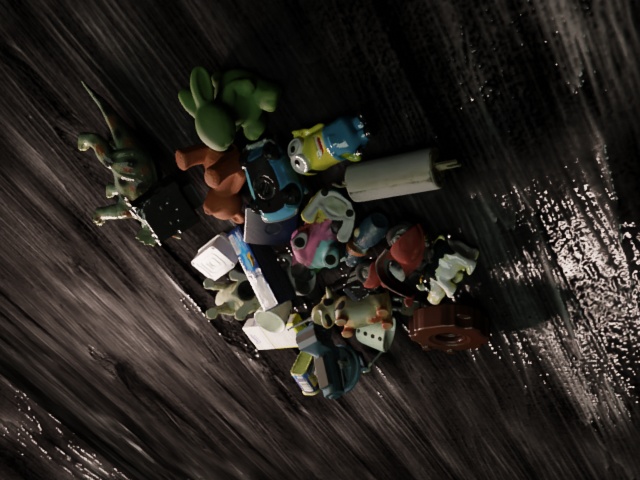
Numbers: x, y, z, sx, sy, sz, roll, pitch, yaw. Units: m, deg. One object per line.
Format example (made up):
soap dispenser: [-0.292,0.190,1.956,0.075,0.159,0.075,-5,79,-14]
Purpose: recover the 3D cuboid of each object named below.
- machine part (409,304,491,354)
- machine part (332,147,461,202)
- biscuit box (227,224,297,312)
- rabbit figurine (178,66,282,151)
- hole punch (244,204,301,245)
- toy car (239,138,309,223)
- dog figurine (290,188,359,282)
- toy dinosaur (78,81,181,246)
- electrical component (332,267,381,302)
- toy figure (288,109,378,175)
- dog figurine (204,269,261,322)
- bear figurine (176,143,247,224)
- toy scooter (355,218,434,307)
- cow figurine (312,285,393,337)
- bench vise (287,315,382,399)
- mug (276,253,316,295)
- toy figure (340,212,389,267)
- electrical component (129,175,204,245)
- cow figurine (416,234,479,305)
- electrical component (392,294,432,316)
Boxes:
machine part: [0.284,0.196,1.180,0.179,0.056,0.179,5,150,3]
machine part: [0.135,-0.117,0.979,0.243,0.079,0.079,-9,126,31]
biscuit box: [-0.133,0.056,1.215,0.059,0.063,0.202,-34,80,42]
rabbit figurine: [-0.165,-0.234,0.942,0.159,0.170,0.121,39,135,-13]
hole punch: [-0.105,-0.046,1.153,0.116,0.092,0.142,16,132,6]
toy car: [-0.085,-0.121,1.057,0.109,0.103,0.161,-16,98,33]
dog figurine: [-0.002,-0.003,1.140,0.108,0.191,0.219,25,171,-2]
toy dinosaur: [-0.410,-0.141,1.192,0.192,0.131,0.404,5,129,4]
electrical component: [0.085,0.098,1.205,0.119,0.075,0.047,-31,113,37]
toy figure: [0.023,-0.171,0.978,0.180,0.082,0.089,-22,150,30]
dog figurine: [-0.191,0.148,1.363,0.172,0.121,0.190,0,168,12]
bear figurine: [-0.219,-0.108,1.122,0.120,0.132,0.195,33,134,19]
toy scooter: [0.166,0.055,1.080,0.135,0.075,0.184,49,118,17]
cow figurine: [0.071,0.157,1.251,0.195,0.127,0.085,-15,125,18]
bench vise: [0.044,0.289,1.347,0.129,0.224,0.240,-43,141,22]
mug: [-0.080,0.079,1.264,0.107,0.081,0.109,-4,130,38]
toy figure: [0.092,0.002,1.125,0.064,0.058,0.154,30,139,-4]
electrical component: [-0.325,-0.071,1.162,0.058,0.134,0.114,38,160,52]
cow figurine: [0.246,0.065,1.103,0.098,0.068,0.167,31,133,3]
electrical component: [0.210,0.151,1.234,0.094,0.021,0.063,9,134,16]
